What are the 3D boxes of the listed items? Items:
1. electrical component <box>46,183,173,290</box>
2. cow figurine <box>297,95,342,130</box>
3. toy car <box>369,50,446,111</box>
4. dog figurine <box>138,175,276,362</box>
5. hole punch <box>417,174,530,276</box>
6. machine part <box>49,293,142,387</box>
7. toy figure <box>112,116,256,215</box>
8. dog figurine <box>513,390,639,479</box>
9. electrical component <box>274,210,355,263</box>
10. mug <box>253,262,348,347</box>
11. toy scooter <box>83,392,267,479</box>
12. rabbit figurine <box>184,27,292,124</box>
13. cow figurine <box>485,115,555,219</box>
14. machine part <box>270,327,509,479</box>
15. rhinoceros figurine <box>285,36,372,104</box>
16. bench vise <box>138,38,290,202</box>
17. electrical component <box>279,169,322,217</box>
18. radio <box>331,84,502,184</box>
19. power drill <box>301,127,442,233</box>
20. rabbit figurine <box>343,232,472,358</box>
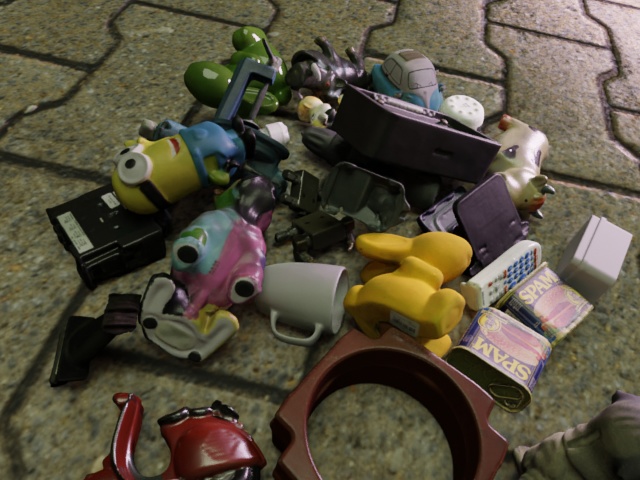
[{"bbox_3d":[-0.264,-0.014,0.698,0.134,0.058,0.115,-27,61,-27],"label":"electrical component"},{"bbox_3d":[0.045,-0.186,0.884,0.167,0.068,0.098,4,55,-6],"label":"cow figurine"},{"bbox_3d":[0.159,-0.284,0.959,0.109,0.102,0.162,-13,55,-20],"label":"toy car"},{"bbox_3d":[-0.123,0.016,0.657,0.108,0.191,0.219,31,25,-12],"label":"dog figurine"},{"bbox_3d":[0.215,-0.019,0.764,0.142,0.092,0.115,-34,102,-31],"label":"hole punch"},{"bbox_3d":[-0.242,0.102,0.569,0.039,0.139,0.084,34,35,-34],"label":"machine part"},{"bbox_3d":[-0.168,-0.092,0.671,0.180,0.089,0.082,-22,26,-18],"label":"toy figure"},{"bbox_3d":[0.223,0.233,0.479,0.121,0.190,0.172,30,54,16],"label":"dog figurine"},{"bbox_3d":[-0.001,-0.003,0.740,0.102,0.045,0.078,-26,30,-29],"label":"electrical component"},{"bbox_3d":[-0.028,0.076,0.650,0.107,0.080,0.109,9,56,17],"label":"mug"},{"bbox_3d":[-0.149,0.203,0.524,0.184,0.075,0.135,-10,52,-10],"label":"toy scooter"},{"bbox_3d":[-0.138,-0.246,0.876,0.170,0.121,0.159,-28,80,-44],"label":"rabbit figurine"},{"bbox_3d":[0.312,-0.110,0.852,0.127,0.085,0.195,23,49,18],"label":"cow figurine"},{"bbox_3d":[0.066,0.206,0.546,0.202,0.087,0.201,33,53,20],"label":"machine part"},{"bbox_3d":[0.011,-0.284,0.931,0.190,0.073,0.112,-13,76,-49],"label":"rhinoceros figurine"},{"bbox_3d":[-0.131,-0.166,0.775,0.224,0.129,0.240,23,85,1],"label":"bench vise"},{"bbox_3d":[-0.023,-0.065,0.774,0.021,0.094,0.063,-4,73,35],"label":"electrical component"},{"bbox_3d":[0.138,-0.153,0.783,0.229,0.073,0.131,8,28,-34],"label":"radio"},{"bbox_3d":[0.058,-0.092,0.769,0.232,0.086,0.207,23,19,3],"label":"power drill"},{"bbox_3d":[0.118,0.053,0.669,0.163,0.121,0.173,22,55,32],"label":"rabbit figurine"}]
